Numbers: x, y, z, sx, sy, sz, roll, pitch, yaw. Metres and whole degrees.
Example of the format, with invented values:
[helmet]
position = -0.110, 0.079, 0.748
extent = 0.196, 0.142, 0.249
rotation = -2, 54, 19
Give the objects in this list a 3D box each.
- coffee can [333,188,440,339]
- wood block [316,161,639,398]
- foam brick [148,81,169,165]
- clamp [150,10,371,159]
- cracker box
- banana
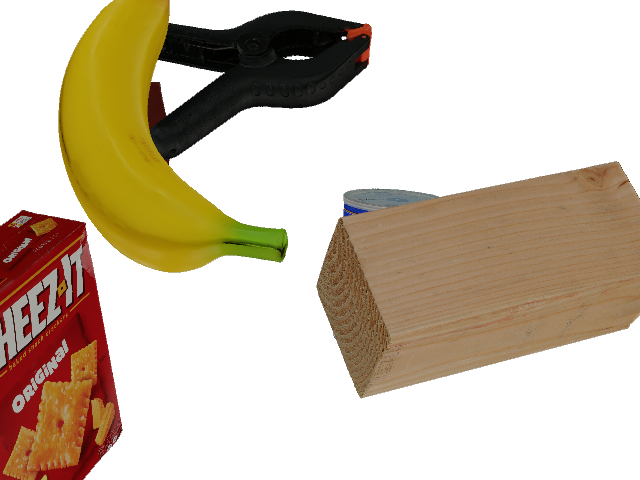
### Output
[coffee can]
position = 0.068, 0.028, 1.022
extent = 0.103, 0.140, 0.103
rotation = 4, 12, -1
[wood block]
position = 0.113, 0.024, 0.707
extent = 0.205, 0.091, 0.090
rotation = -12, -30, -19
[foam brick]
position = -0.157, -0.092, 0.898
extent = 0.053, 0.051, 0.078
rotation = -3, 39, -13
[clamp]
position = -0.047, -0.104, 0.680
extent = 0.171, 0.120, 0.039
rotation = -7, -32, -7
[cracker box]
position = -0.232, 0.110, 0.826
extent = 0.072, 0.214, 0.164
rotation = 9, 32, 20
[banana]
position = -0.076, -0.048, 0.450
extent = 0.069, 0.037, 0.198
rotation = -8, 45, -20
